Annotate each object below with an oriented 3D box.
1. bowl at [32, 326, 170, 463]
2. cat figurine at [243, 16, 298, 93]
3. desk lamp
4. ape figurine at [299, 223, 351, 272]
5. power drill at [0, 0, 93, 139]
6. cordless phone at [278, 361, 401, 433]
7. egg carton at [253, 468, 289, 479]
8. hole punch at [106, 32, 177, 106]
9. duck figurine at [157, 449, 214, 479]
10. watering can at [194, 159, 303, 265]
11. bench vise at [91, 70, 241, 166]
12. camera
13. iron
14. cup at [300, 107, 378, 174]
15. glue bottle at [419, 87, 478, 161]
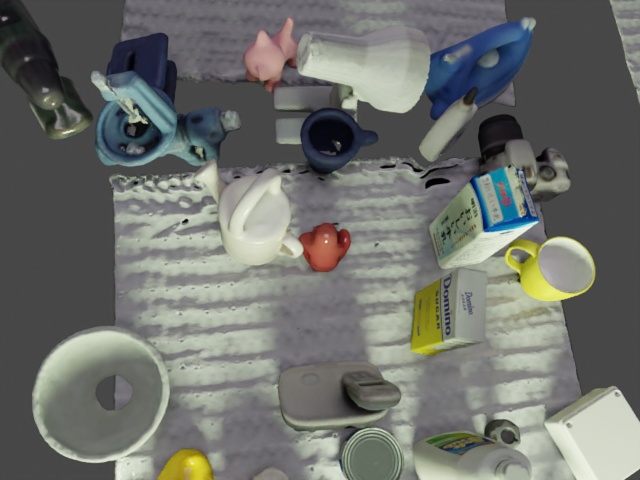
[{"bbox_3d":[-0.277,0.200,0.748,0.167,0.074,0.167,2,73,-7],"label":"bowl"},{"bbox_3d":[-0.077,-0.295,0.902,0.067,0.117,0.128,32,72,3],"label":"cat figurine"},{"bbox_3d":[0.038,-0.228,0.846,0.203,0.213,0.118,-3,73,-8],"label":"desk lamp"},{"bbox_3d":[0.008,0.003,0.835,0.078,0.092,0.076,14,72,-3],"label":"ape figurine"},{"bbox_3d":[-0.389,-0.231,0.794,0.076,0.208,0.229,-31,79,-15],"label":"power drill"},{"bbox_3d":[0.023,0.197,0.729,0.147,0.185,0.094,-6,74,-9],"label":"cordless phone"},{"bbox_3d":[-0.054,0.376,0.726,0.107,0.069,0.150,-37,81,-16],"label":"egg carton"},{"bbox_3d":[-0.276,-0.255,0.878,0.101,0.091,0.108,1,73,-7],"label":"hole punch"},{"bbox_3d":[-0.172,0.319,0.719,0.077,0.086,0.104,8,72,-4],"label":"duck figurine"},{"bbox_3d":[-0.096,-0.040,0.781,0.173,0.194,0.101,18,72,-1],"label":"watering can"},{"bbox_3d":[-0.222,-0.180,0.794,0.207,0.219,0.121,-24,77,-13],"label":"bench vise"},{"bbox_3d":[0.314,-0.132,0.912,0.143,0.100,0.137,-4,74,-8],"label":"camera"},{"bbox_3d":[0.273,-0.306,0.938,0.259,0.141,0.118,-31,79,-15],"label":"iron"},{"bbox_3d":[0.025,-0.143,0.881,0.118,0.095,0.091,-3,73,-8],"label":"cup"},{"bbox_3d":[0.207,-0.184,0.876,0.078,0.173,0.037,-39,81,-16],"label":"glue bottle"}]
